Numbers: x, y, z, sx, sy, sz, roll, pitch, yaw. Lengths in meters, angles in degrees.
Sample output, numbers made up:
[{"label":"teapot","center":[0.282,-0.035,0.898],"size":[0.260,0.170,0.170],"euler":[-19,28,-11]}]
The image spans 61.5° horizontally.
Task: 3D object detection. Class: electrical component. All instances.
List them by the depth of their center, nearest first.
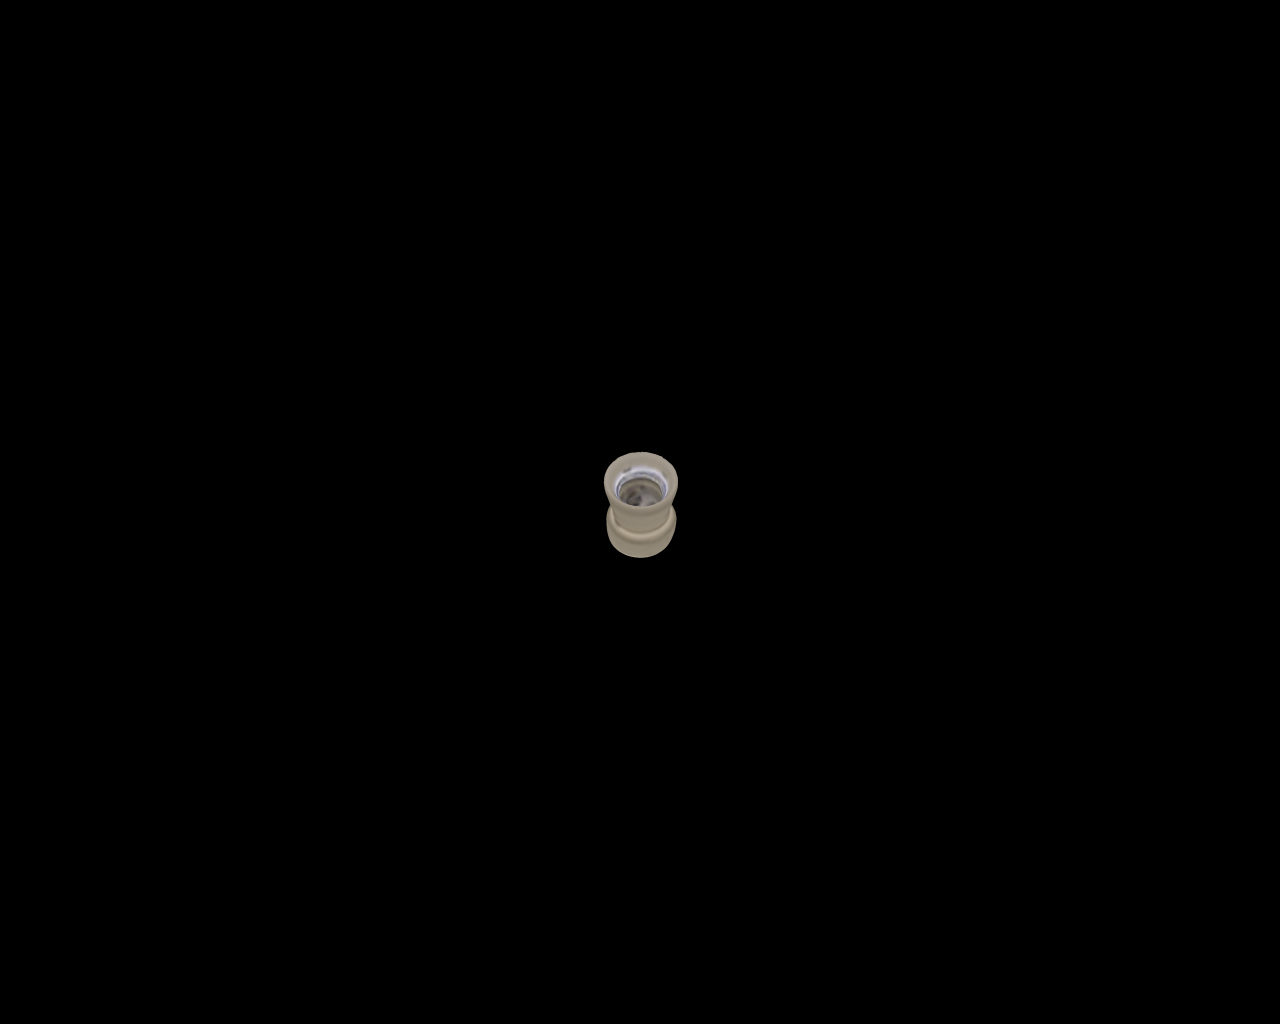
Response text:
[{"label":"electrical component","center":[0.001,-0.003,0.650],"size":[0.045,0.045,0.055],"euler":[0,-38,0]}]
